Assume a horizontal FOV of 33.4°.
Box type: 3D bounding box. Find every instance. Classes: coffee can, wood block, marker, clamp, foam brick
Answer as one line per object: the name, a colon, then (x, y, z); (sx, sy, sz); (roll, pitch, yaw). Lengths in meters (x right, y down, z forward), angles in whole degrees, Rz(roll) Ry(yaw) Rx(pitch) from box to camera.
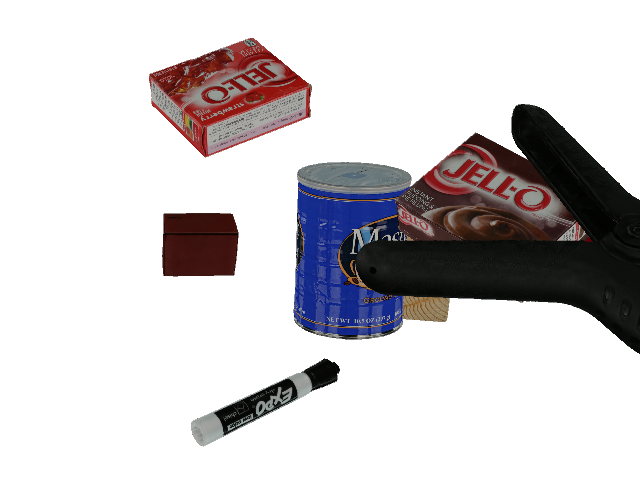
coffee can: (0.028, 0.007, 0.975); (0.103, 0.140, 0.103); (2, 16, -1)
wood block: (0.148, 0.033, 1.597); (0.091, 0.090, 0.206); (4, 24, 4)
marker: (-0.036, 0.113, 0.756); (0.120, 0.020, 0.020); (-22, 12, -31)
clamp: (0.132, 0.012, 0.487); (0.210, 0.036, 0.164); (31, 49, 31)
foam brick: (-0.129, 0.004, 1.139); (0.078, 0.051, 0.053); (0, 25, -9)

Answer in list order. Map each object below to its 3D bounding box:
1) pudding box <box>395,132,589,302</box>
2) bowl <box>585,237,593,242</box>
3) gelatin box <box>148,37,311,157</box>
pudding box: (0.123, -0.018, 0.745); (0.114, 0.039, 0.090); (34, 61, 31)
bowl: (0.235, 0.024, 1.113); (0.162, 0.055, 0.162); (5, 17, -2)
gelatin box: (-0.062, -0.101, 0.735); (0.089, 0.030, 0.073); (-25, 49, -26)
